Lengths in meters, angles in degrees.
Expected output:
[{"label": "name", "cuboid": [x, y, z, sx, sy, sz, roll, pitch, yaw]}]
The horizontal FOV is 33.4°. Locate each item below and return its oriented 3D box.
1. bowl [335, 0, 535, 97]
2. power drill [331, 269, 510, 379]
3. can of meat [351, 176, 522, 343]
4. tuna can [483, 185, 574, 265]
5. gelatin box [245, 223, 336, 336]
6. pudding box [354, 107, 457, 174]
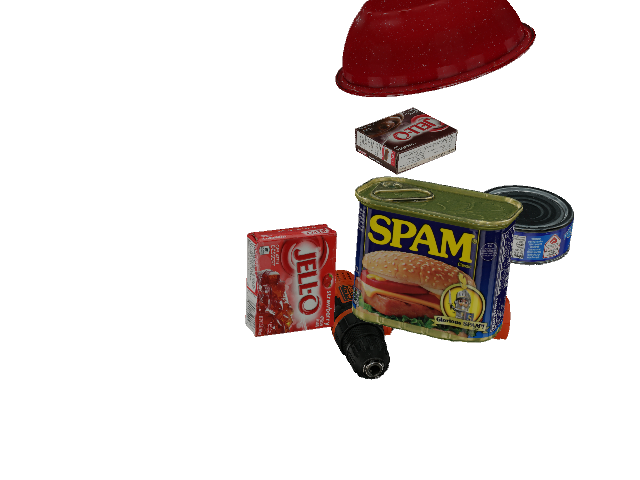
[{"label": "bowl", "cuboid": [0.083, -0.168, 0.839, 0.162, 0.055, 0.162, -14, 24, 6]}, {"label": "power drill", "cuboid": [0.102, 0.080, 1.137, 0.187, 0.057, 0.184, -5, 28, -10]}, {"label": "can of meat", "cuboid": [0.071, 0.012, 0.677, 0.102, 0.084, 0.057, 12, 22, 23]}, {"label": "tuna can", "cuboid": [0.173, -0.015, 0.915, 0.086, 0.034, 0.086, 1, 30, -1]}, {"label": "gelatin box", "cuboid": [-0.025, 0.034, 0.908, 0.073, 0.089, 0.030, -6, 22, -22]}, {"label": "pudding box", "cuboid": [0.117, -0.137, 1.460, 0.113, 0.039, 0.090, -25, 40, -30]}]
